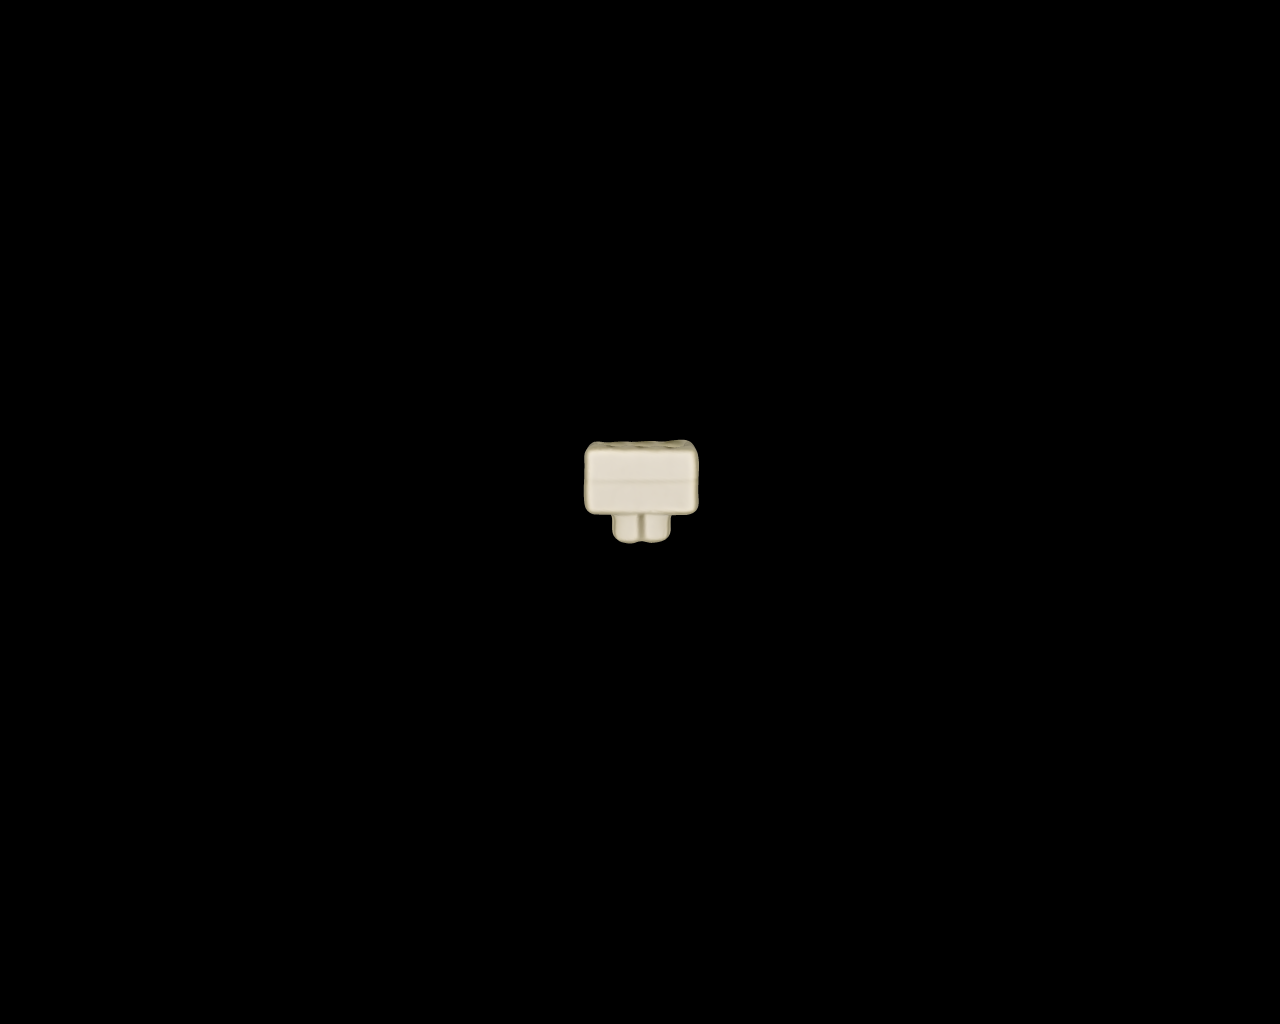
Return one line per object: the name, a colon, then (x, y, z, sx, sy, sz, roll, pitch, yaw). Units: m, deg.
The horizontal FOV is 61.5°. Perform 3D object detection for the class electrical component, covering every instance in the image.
electrical component: (0.001, -0.003, 0.650, 0.066, 0.076, 0.047, 0, 9, 0)
